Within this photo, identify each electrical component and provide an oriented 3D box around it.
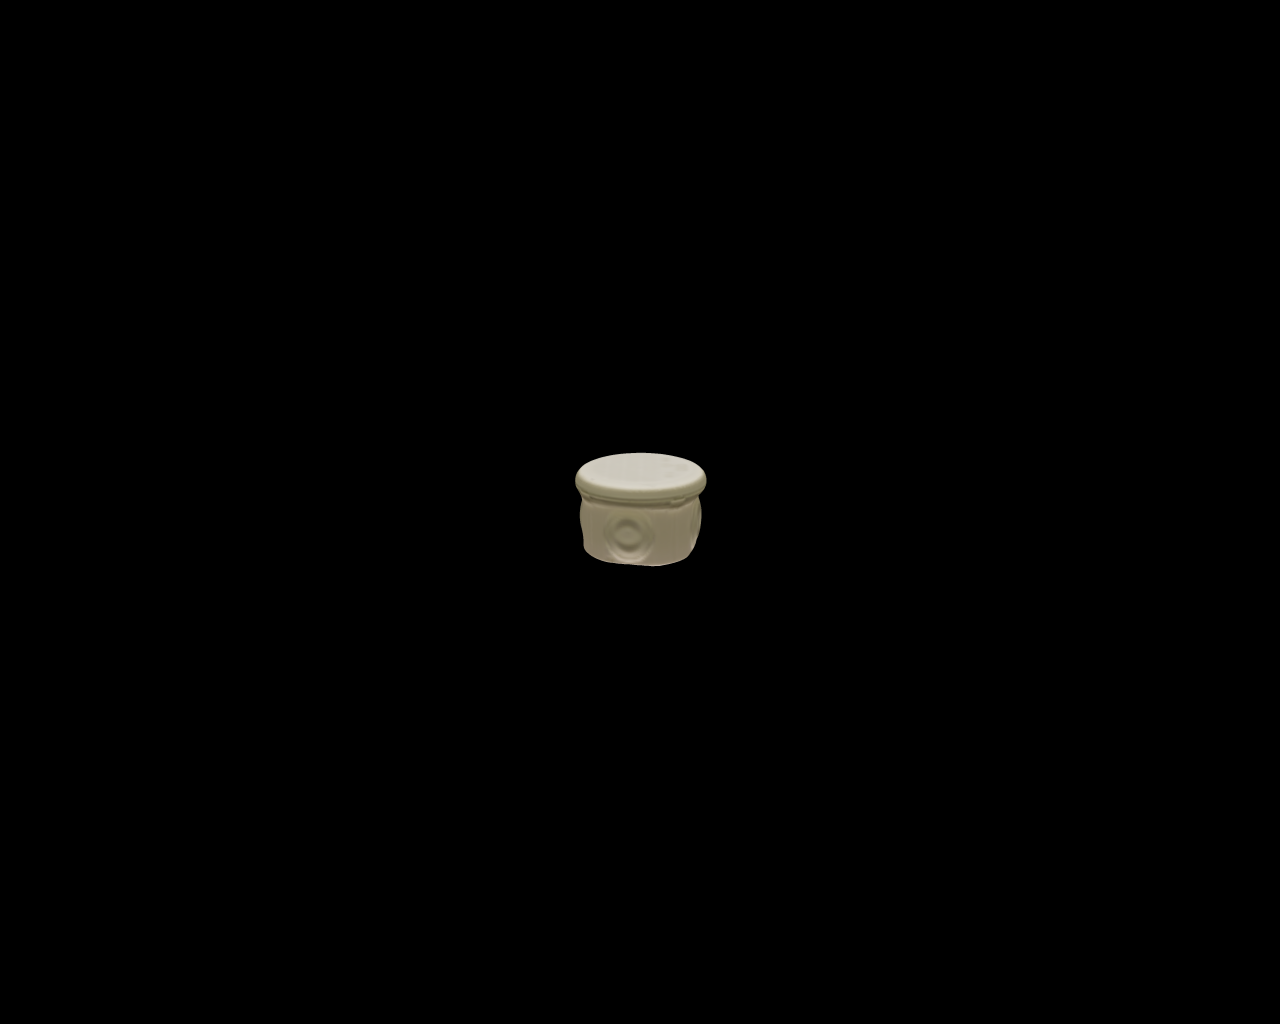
[{"bbox_3d":[0.001,-0.003,0.650,0.080,0.051,0.080,0,19,0],"label":"electrical component"}]
